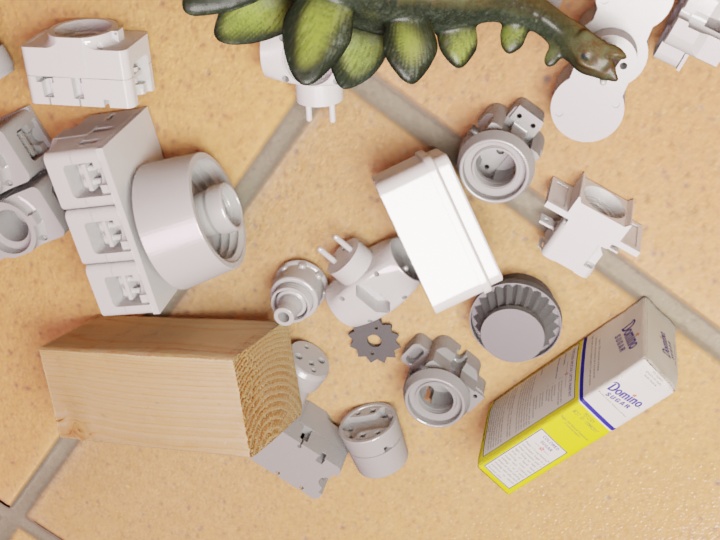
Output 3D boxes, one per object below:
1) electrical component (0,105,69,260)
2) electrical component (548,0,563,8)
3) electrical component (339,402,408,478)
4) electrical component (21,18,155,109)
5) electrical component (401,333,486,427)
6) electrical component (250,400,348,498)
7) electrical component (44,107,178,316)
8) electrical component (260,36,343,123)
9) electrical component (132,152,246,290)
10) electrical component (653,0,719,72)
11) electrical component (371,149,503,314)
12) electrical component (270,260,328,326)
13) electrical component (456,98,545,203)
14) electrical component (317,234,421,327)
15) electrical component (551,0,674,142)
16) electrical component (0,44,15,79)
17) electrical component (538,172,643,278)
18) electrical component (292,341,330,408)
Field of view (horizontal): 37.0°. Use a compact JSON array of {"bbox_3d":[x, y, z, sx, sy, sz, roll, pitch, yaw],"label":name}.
[{"bbox_3d":[-0.348,-0.058,0.949,0.186,0.060,0.105,-17,114,24],"label":"electrical component"},{"bbox_3d":[0.116,-0.194,0.755,0.046,0.040,0.040,29,123,-9],"label":"electrical component"},{"bbox_3d":[0.014,0.156,0.980,0.055,0.055,0.047,-9,120,20],"label":"electrical component"},{"bbox_3d":[-0.216,-0.165,0.856,0.089,0.050,0.055,5,121,12],"label":"electrical component"},{"bbox_3d":[0.069,0.099,0.929,0.078,0.057,0.058,37,122,-8],"label":"electrical component"},{"bbox_3d":[-0.059,0.158,0.999,0.089,0.055,0.050,33,123,-5],"label":"electrical component"},{"bbox_3d":[-0.200,-0.047,0.897,0.062,0.089,0.150,-4,118,18],"label":"electrical component"},{"bbox_3d":[-0.032,-0.149,0.818,0.077,0.044,0.079,5,121,13],"label":"electrical component"},{"bbox_3d":[-0.130,-0.044,0.873,0.060,0.108,0.108,-16,114,16],"label":"electrical component"},{"bbox_3d":[0.243,-0.167,0.725,0.057,0.058,0.078,26,123,2],"label":"electrical component"},{"bbox_3d":[0.059,-0.032,0.828,0.057,0.078,0.113,-25,101,2],"label":"electrical component"},{"bbox_3d":[-0.056,0.024,0.916,0.048,0.062,0.048,7,121,11],"label":"electrical component"},{"bbox_3d":[0.105,-0.086,0.810,0.058,0.057,0.078,35,122,-6],"label":"electrical component"},{"bbox_3d":[0.000,0.000,0.893,0.079,0.043,0.077,40,123,-23],"label":"electrical component"},{"bbox_3d":[0.173,-0.150,0.744,0.052,0.073,0.138,20,123,3],"label":"electrical component"},{"bbox_3d":[-0.314,-0.179,0.878,0.045,0.045,0.055,-16,115,23],"label":"electrical component"},{"bbox_3d":[0.175,-0.032,0.832,0.081,0.042,0.063,29,127,-1],"label":"electrical component"},{"bbox_3d":[-0.058,0.097,0.970,0.045,0.045,0.055,33,122,-5],"label":"electrical component"}]
